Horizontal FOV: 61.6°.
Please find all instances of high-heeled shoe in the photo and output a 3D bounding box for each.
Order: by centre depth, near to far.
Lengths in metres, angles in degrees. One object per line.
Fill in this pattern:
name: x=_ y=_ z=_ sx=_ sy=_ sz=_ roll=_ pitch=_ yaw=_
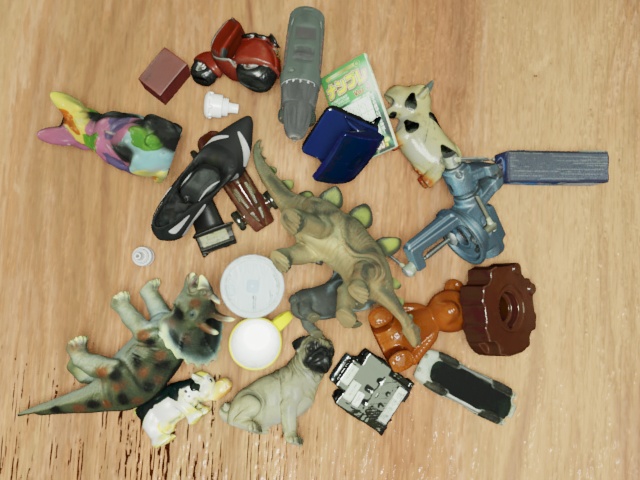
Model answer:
high-heeled shoe: x=-0.194 y=-0.109 z=0.883 sx=0.086 sy=0.145 sz=0.248 roll=30 pitch=94 yaw=4

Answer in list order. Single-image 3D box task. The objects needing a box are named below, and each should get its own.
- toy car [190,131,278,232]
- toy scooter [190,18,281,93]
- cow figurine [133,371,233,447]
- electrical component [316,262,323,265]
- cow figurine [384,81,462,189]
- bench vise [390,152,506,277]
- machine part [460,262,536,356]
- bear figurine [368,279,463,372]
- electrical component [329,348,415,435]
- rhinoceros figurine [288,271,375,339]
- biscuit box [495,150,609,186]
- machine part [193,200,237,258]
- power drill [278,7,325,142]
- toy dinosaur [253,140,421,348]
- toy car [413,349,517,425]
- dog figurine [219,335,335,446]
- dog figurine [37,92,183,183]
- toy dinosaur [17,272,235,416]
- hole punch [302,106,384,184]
toy car: x=-0.154 y=-0.109 z=0.979 sx=0.089 sy=0.053 sz=0.202 roll=-32 pitch=89 yaw=-9
toy scooter: x=-0.142 y=-0.339 z=0.968 sx=0.184 sy=0.075 sz=0.135 roll=11 pitch=74 yaw=24
cow figurine: x=-0.240 y=0.278 z=0.945 sx=0.167 sy=0.068 sz=0.098 roll=-37 pitch=78 yaw=-7
electrical component: x=-0.002 y=-0.003 z=0.999 sx=0.063 sy=0.021 sz=0.094 roll=22 pitch=84 yaw=-3
cow figurine: x=0.188 y=-0.205 z=0.996 sx=0.127 sy=0.085 sz=0.195 roll=-37 pitch=88 yaw=0
bench vise: x=0.232 y=-0.029 z=0.951 sx=0.240 sy=0.129 sz=0.223 roll=-36 pitch=125 yaw=-13
machine part: x=0.323 y=0.124 z=0.964 sx=0.179 sy=0.056 sz=0.179 roll=5 pitch=82 yaw=-37
bear figurine: x=0.193 y=0.147 z=0.957 sx=0.196 sy=0.132 sz=0.120 roll=-23 pitch=78 yaw=1
electrical component: x=0.086 y=0.266 z=0.976 sx=0.134 sy=0.058 sz=0.115 roll=37 pitch=83 yaw=-2
rhinoceros figurine: x=0.040 y=0.099 z=0.961 sx=0.190 sy=0.073 sz=0.112 roll=-21 pitch=47 yaw=-11
biscuit box: x=0.439 y=-0.136 z=1.025 sx=0.203 sy=0.059 sz=0.062 roll=1 pitch=88 yaw=-5
machine part: x=-0.207 y=-0.045 z=0.979 sx=0.084 sy=0.039 sz=0.138 roll=-24 pitch=91 yaw=2
power drill: x=-0.038 y=-0.257 z=0.920 sx=0.086 sy=0.207 sz=0.232 roll=5 pitch=84 yaw=2
toy dinosaur: x=0.009 y=-0.010 z=0.896 sx=0.471 sy=0.198 sz=0.105 roll=47 pitch=126 yaw=14
toy car: x=0.271 y=0.271 z=0.993 sx=0.202 sy=0.056 sz=0.073 roll=28 pitch=79 yaw=-4
dog figurine: x=-0.073 y=0.249 z=0.954 sx=0.172 sy=0.121 sz=0.190 roll=17 pitch=72 yaw=-7
dog figurine: x=-0.356 y=-0.177 z=0.908 sx=0.219 sy=0.192 sz=0.108 roll=16 pitch=92 yaw=-19
toy dinosaur: x=-0.310 y=0.206 z=0.910 sx=0.192 sy=0.131 sz=0.405 roll=43 pitch=94 yaw=11
hole punch: x=0.044 y=-0.154 z=0.932 sx=0.116 sy=0.092 sz=0.142 roll=15 pitch=126 yaw=-29
